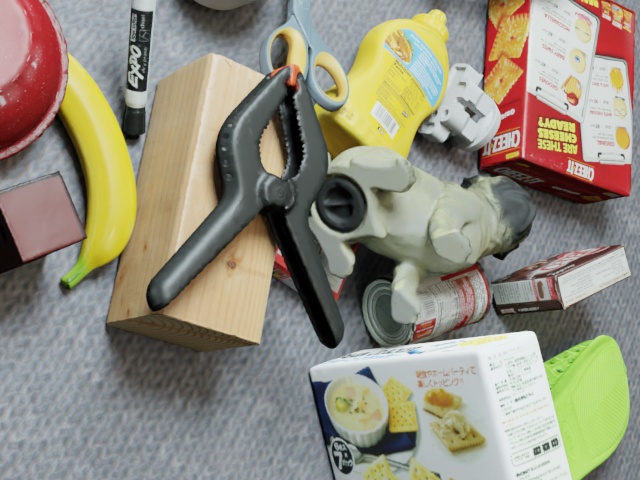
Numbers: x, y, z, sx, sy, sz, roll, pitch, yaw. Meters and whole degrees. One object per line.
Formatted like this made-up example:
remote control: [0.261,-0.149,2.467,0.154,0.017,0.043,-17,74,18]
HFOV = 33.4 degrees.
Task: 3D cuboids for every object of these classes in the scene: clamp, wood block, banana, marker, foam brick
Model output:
clamp: [-0.032,-0.025,0.791,0.164,0.036,0.210,24,71,-33]
wood block: [-0.088,-0.026,0.830,0.090,0.090,0.206,21,70,-33]
banana: [-0.177,-0.066,0.804,0.069,0.037,0.198,-11,88,-37]
marker: [-0.139,-0.135,0.821,0.020,0.020,0.121,-12,123,-37]
foam brick: [-0.208,-0.010,0.746,0.051,0.078,0.053,-25,95,-36]

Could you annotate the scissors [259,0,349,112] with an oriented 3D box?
scissors: [-0.005,-0.188,0.932,0.096,0.016,0.201,34,46,-21]

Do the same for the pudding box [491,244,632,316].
pudding box: [0.238,0.039,1.059,0.113,0.090,0.039,-22,96,-37]

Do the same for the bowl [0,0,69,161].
bowl: [-0.249,-0.134,0.732,0.161,0.055,0.162,4,80,-23]

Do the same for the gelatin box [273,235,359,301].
gelatin box: [-0.006,0.001,0.923,0.073,0.030,0.089,35,61,-26]

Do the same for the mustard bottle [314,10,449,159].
mustard bottle: [0.070,-0.147,0.988,0.096,0.058,0.191,47,58,-23]

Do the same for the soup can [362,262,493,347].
soup can: [0.097,0.055,0.965,0.102,0.069,0.068,-15,90,-37]

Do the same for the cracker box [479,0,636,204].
cracker box: [0.249,-0.160,1.117,0.163,0.072,0.213,15,74,-33]
